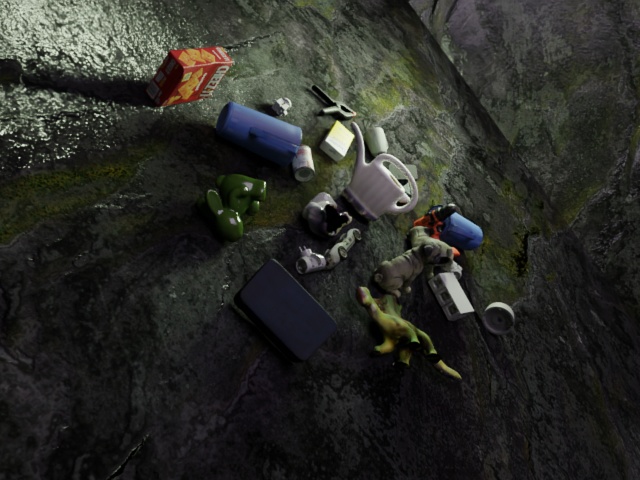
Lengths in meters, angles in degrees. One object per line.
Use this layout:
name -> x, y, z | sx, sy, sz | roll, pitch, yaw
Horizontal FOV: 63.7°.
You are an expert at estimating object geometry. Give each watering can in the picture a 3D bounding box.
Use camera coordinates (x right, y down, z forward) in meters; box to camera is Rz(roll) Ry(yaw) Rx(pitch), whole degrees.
watering can -> 0.166, -0.208, 1.729 | 0.348, 0.222, 0.105 | 47, 16, 3

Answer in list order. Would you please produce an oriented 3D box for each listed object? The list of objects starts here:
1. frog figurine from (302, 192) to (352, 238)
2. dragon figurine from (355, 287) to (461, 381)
frog figurine -> 0.005, -0.079, 1.563 | 0.137, 0.121, 0.161 | 6, 16, -33
dragon figurine -> 0.243, 0.248, 1.477 | 0.406, 0.120, 0.249 | 33, 29, -32
